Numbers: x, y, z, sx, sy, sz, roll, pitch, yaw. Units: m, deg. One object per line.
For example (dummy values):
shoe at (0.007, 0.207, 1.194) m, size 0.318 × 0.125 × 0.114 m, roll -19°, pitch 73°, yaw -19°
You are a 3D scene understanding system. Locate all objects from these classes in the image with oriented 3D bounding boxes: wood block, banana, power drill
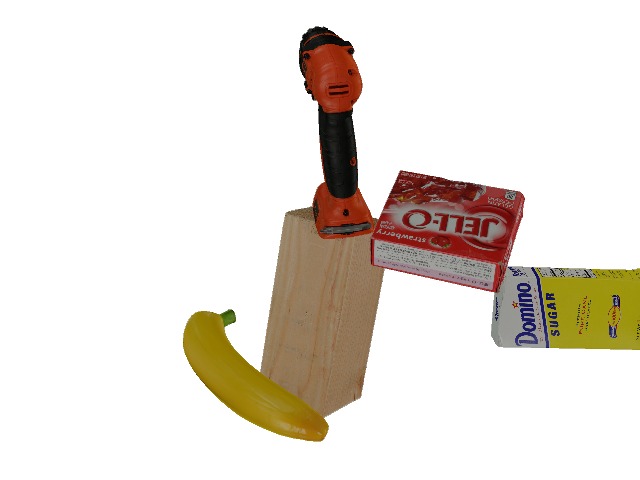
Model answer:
wood block at (0.004, 0.073, 1.165) m, size 0.090 × 0.206 × 0.090 m, roll 17°, pitch 17°, yaw 27°
banana at (-0.065, 0.102, 0.854) m, size 0.069 × 0.037 × 0.198 m, roll -10°, pitch 30°, yaw -24°
power drill at (0.011, -0.109, 1.054) m, size 0.057 × 0.188 × 0.184 m, roll -8°, pitch 24°, yaw -1°

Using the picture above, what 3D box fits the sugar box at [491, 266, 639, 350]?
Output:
sugar box at (0.296, 0.081, 1.271) m, size 0.176 × 0.093 × 0.048 m, roll 0°, pitch 18°, yaw -4°

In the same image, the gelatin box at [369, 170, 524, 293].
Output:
gelatin box at (0.085, -0.008, 0.712) m, size 0.089 × 0.030 × 0.073 m, roll 12°, pitch 45°, yaw 15°
